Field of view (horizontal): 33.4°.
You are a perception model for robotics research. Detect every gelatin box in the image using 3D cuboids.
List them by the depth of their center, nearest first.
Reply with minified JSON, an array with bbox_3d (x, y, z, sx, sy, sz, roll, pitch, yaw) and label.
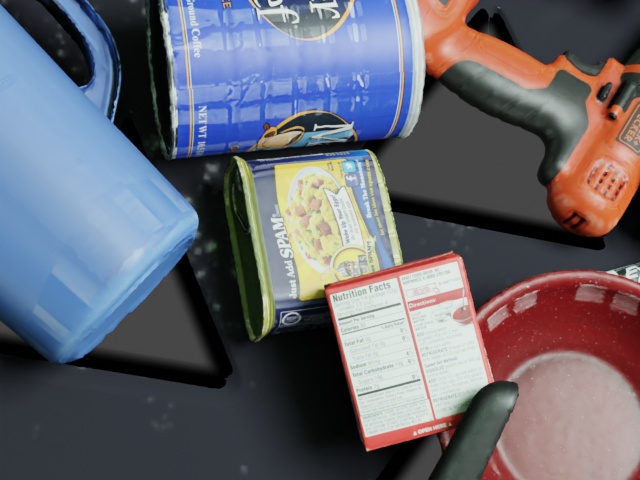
[{"bbox_3d":[0.047,0.057,0.557,0.073,0.030,0.089,-15,90,-2],"label":"gelatin box"}]

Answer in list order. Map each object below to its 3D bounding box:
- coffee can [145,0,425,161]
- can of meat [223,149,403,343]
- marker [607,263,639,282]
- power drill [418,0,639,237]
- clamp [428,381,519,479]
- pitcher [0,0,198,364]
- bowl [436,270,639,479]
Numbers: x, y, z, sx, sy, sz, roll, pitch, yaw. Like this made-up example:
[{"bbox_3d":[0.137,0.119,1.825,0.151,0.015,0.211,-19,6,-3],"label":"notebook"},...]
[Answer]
[{"bbox_3d":[-0.023,-0.102,0.607,0.140,0.103,0.103,-7,75,-13],"label":"coffee can"},{"bbox_3d":[-0.004,0.001,0.605,0.083,0.057,0.102,-7,75,-16],"label":"can of meat"},{"bbox_3d":[0.198,0.023,0.658,0.121,0.020,0.020,-13,76,-15],"label":"marker"},{"bbox_3d":[0.146,-0.118,0.671,0.187,0.057,0.184,35,66,2],"label":"power drill"},{"bbox_3d":[0.055,0.192,0.535,0.210,0.036,0.164,-35,91,3],"label":"clamp"},{"bbox_3d":[-0.176,-0.061,0.555,0.243,0.145,0.149,43,106,0],"label":"pitcher"},{"bbox_3d":[0.144,0.101,0.594,0.162,0.055,0.162,-1,73,3],"label":"bowl"}]
